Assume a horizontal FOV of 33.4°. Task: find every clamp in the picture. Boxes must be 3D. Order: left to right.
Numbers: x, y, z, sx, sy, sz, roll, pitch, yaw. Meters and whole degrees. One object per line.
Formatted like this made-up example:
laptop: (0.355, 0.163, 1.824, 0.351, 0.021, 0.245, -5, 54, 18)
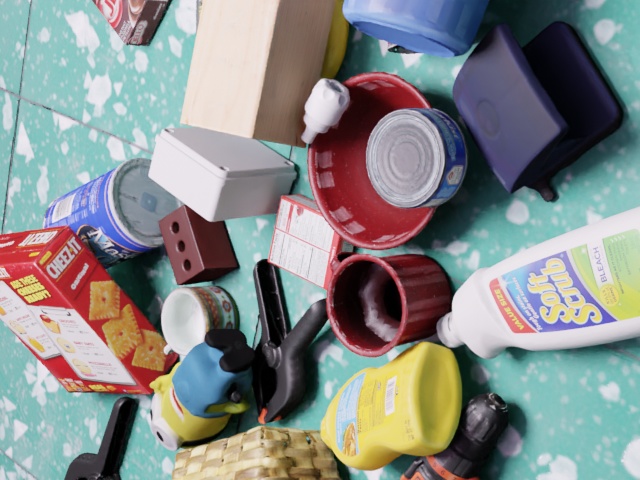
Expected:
clamp: (-0.267, 0.292, 1.326, 0.210, 0.036, 0.164, -25, 77, 41)
clamp: (-0.033, 0.113, 1.094, 0.120, 0.039, 0.171, 22, 114, 56)

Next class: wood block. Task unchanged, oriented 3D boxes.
wood block: (-0.052, -0.198, 0.989, 0.090, 0.090, 0.206, 15, 96, 32)

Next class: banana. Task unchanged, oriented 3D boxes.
banana: (-0.005, -0.239, 1.040, 0.070, 0.037, 0.198, -7, 90, 39)

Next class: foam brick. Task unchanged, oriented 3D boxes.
foam brick: (-0.134, 0.005, 1.170, 0.053, 0.051, 0.078, -29, 75, 40)

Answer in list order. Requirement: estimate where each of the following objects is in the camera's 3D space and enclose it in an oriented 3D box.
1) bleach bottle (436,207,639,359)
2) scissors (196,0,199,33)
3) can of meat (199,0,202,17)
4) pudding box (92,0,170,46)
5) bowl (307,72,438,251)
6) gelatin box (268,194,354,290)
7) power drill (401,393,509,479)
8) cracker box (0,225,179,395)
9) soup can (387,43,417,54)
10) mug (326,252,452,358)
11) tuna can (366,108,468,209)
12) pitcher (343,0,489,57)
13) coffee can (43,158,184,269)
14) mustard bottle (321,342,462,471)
bleach bottle: (0.199, 0.050, 0.869, 0.251, 0.067, 0.102, -26, 76, 43)
scissors: (-0.140, -0.316, 1.151, 0.096, 0.016, 0.202, 19, 99, 35)
can of meat: (-0.078, -0.214, 1.097, 0.102, 0.057, 0.084, -3, 89, 41)
pudding box: (-0.210, -0.293, 1.219, 0.090, 0.039, 0.114, 51, 124, 26)
bowl: (0.064, -0.072, 0.981, 0.162, 0.055, 0.162, 5, 97, 41)
gelatin box: (-0.007, 0.001, 1.070, 0.089, 0.030, 0.073, 25, 111, 38)
power drill: (0.152, 0.252, 0.935, 0.188, 0.057, 0.185, 49, 124, 30)
cracker box: (-0.288, 0.085, 1.231, 0.164, 0.072, 0.213, -6, 129, 42)
soup can: (0.090, -0.220, 0.937, 0.069, 0.068, 0.102, -3, 91, 42)
mug: (0.058, 0.049, 0.981, 0.117, 0.081, 0.093, 39, 118, 32)
tuna can: (0.081, -0.069, 0.906, 0.086, 0.033, 0.086, 5, 98, 41)
pitcher: (0.114, -0.271, 0.842, 0.149, 0.144, 0.243, 21, 94, 43)
coffee can: (-0.237, -0.025, 1.225, 0.141, 0.102, 0.103, -20, 81, 41)
mustard bottle: (0.054, 0.164, 0.993, 0.192, 0.058, 0.096, -34, 45, 53)
